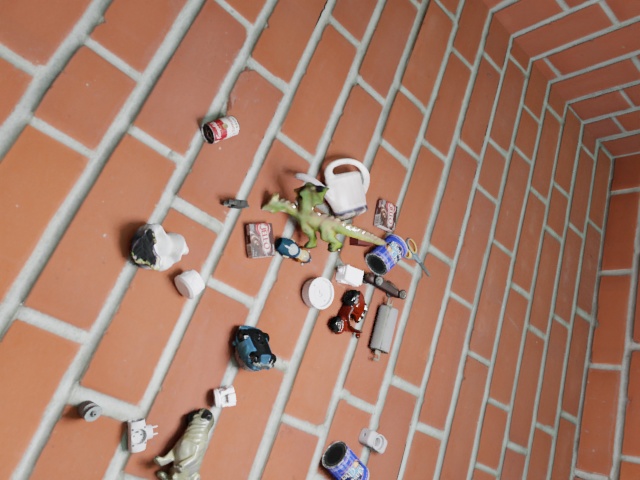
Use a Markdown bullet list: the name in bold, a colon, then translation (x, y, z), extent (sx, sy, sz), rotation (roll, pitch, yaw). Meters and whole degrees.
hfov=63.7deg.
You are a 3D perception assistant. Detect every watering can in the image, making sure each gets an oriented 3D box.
- **watering can**: translation (0.061, -0.177, 1.869), extent (0.351, 0.103, 0.224), rotation (-17, 95, -39)

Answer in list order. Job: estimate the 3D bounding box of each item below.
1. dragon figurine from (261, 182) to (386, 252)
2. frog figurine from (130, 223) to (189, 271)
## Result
- **dragon figurine**: translation (0.005, -0.084, 1.678), extent (0.237, 0.410, 0.125), rotation (71, 31, -45)
- **frog figurine**: translation (-0.455, 0.017, 1.465), extent (0.137, 0.122, 0.160), rotation (65, 17, -1)
